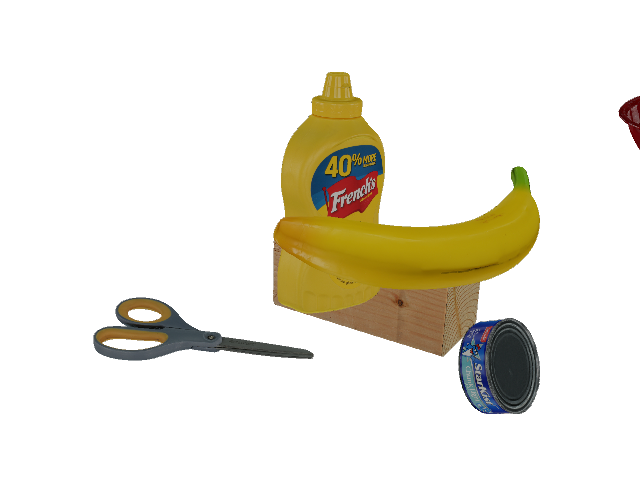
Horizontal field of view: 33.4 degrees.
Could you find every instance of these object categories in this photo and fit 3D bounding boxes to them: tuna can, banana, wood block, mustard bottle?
[{"bbox_3d":[0.161,0.114,0.963,0.034,0.086,0.085,-10,-7,42],"label":"tuna can"},{"bbox_3d":[0.067,0.000,0.644,0.197,0.037,0.070,-12,45,-33],"label":"banana"},{"bbox_3d":[0.059,0.041,1.148,0.206,0.091,0.090,16,28,27],"label":"wood block"},{"bbox_3d":[0.011,-0.041,0.874,0.096,0.192,0.058,-11,21,-38],"label":"mustard bottle"}]

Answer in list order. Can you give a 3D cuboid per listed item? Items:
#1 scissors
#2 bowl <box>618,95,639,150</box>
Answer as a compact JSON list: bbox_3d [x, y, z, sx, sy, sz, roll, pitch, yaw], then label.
[{"bbox_3d":[-0.112,0.085,1.012,0.201,0.016,0.096,-1,32,-9],"label":"scissors"},{"bbox_3d":[0.354,-0.094,0.969,0.162,0.055,0.162,-5,23,2],"label":"bowl"}]
